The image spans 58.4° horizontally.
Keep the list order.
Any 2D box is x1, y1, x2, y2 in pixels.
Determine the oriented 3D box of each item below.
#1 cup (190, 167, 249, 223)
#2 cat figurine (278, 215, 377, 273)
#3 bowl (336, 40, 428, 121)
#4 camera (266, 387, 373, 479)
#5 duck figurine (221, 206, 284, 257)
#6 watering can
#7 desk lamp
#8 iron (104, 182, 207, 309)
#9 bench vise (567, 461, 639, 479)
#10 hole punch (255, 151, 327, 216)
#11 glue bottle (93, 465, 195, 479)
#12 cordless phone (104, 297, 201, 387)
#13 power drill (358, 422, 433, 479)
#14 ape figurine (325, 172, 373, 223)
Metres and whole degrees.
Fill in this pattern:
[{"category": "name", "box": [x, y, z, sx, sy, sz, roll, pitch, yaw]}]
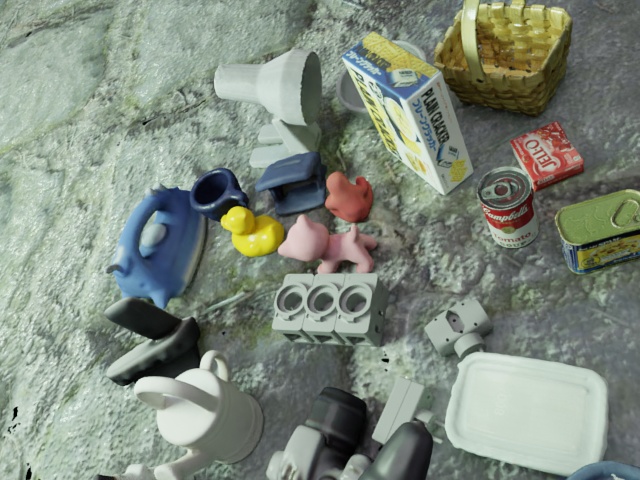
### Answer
[{"category": "cup", "box": [-0.156, -0.064, 1.004, 0.117, 0.095, 0.092, 12, 65, 33]}, {"category": "cat figurine", "box": [0.008, 0.003, 0.857, 0.127, 0.118, 0.067, -10, 55, 22]}, {"category": "bowl", "box": [0.117, -0.267, 1.010, 0.167, 0.075, 0.167, -14, 54, 19]}, {"category": "camera", "box": [0.018, 0.254, 0.694, 0.142, 0.101, 0.137, 9, 64, 32]}, {"category": "duck figurine", "box": [-0.118, -0.022, 0.961, 0.104, 0.086, 0.077, 4, 61, 30]}, {"category": "watering can", "box": [-0.161, 0.228, 0.744, 0.100, 0.195, 0.172, -23, 51, 13]}, {"category": "desk lamp", "box": [-0.073, -0.225, 0.990, 0.202, 0.214, 0.118, 0, 59, 28]}, {"category": "iron", "box": [-0.288, -0.013, 1.007, 0.118, 0.142, 0.258, -3, 58, 26]}, {"category": "bench vise", "box": [0.232, 0.271, 0.492, 0.207, 0.220, 0.121, -36, 49, 2]}, {"category": "hole punch", "box": [-0.050, -0.109, 0.980, 0.108, 0.091, 0.101, -13, 54, 20]}, {"category": "glue bottle", "box": [-0.225, 0.321, 0.729, 0.037, 0.174, 0.078, -10, 55, 22]}, {"category": "cordless phone", "box": [-0.279, 0.149, 0.865, 0.147, 0.186, 0.094, -33, 50, 4]}, {"category": "power drill", "box": [0.066, 0.304, 0.564, 0.075, 0.209, 0.230, 22, 71, 36]}, {"category": "ape figurine", "box": [0.041, -0.075, 0.909, 0.077, 0.092, 0.076, -21, 52, 14]}]
